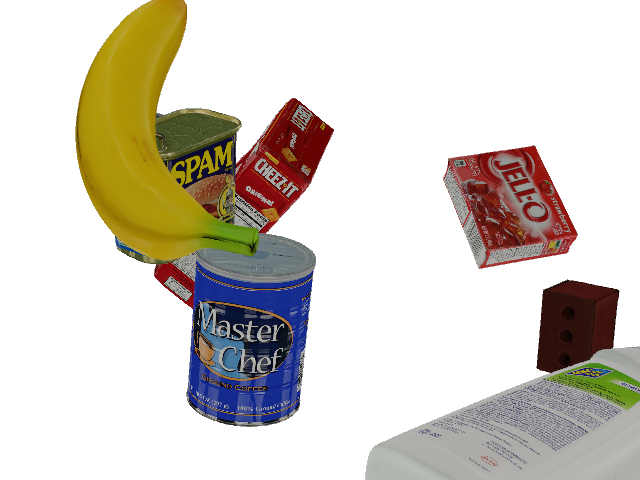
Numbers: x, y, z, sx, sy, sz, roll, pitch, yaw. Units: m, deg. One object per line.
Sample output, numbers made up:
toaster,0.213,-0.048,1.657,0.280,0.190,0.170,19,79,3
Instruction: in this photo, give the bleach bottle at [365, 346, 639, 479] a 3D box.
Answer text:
bleach bottle,0.147,0.111,0.590,0.250,0.068,0.103,-16,25,-36

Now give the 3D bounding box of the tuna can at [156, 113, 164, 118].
tuna can,-0.172,-0.092,0.997,0.086,0.034,0.086,6,25,-3

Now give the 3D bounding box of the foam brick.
foam brick,0.231,0.080,0.958,0.053,0.078,0.051,11,17,37

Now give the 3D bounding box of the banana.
banana,-0.083,-0.054,0.512,0.069,0.198,0.037,-5,-43,-16

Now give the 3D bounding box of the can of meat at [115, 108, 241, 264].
can of meat,-0.103,-0.040,0.764,0.058,0.084,0.101,18,29,29

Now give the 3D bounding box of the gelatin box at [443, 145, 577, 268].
gelatin box,0.142,-0.027,0.806,0.073,0.089,0.030,-9,-32,-13

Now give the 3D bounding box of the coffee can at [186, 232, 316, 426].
coffee can,-0.061,0.075,0.929,0.103,0.140,0.103,5,20,-2

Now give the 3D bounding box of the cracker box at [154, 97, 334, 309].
cracker box,-0.087,-0.045,1.207,0.072,0.214,0.164,38,26,-9
